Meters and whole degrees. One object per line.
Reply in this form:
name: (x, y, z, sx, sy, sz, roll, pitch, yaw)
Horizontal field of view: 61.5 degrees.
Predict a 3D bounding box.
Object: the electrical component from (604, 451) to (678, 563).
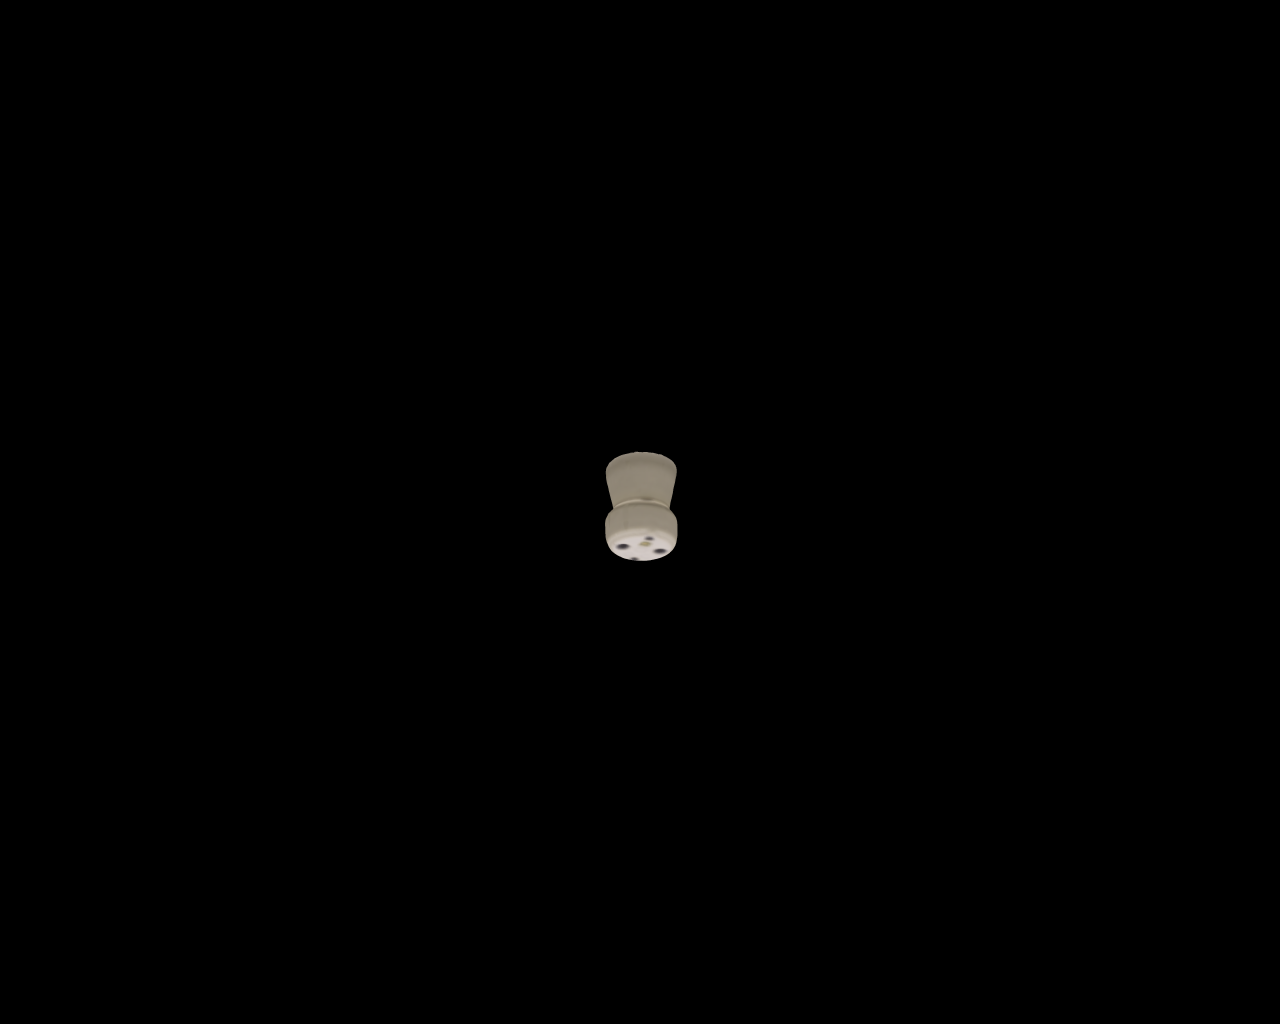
electrical component: (0.001, -0.003, 0.650, 0.045, 0.055, 0.044, 0, -26, 0)
